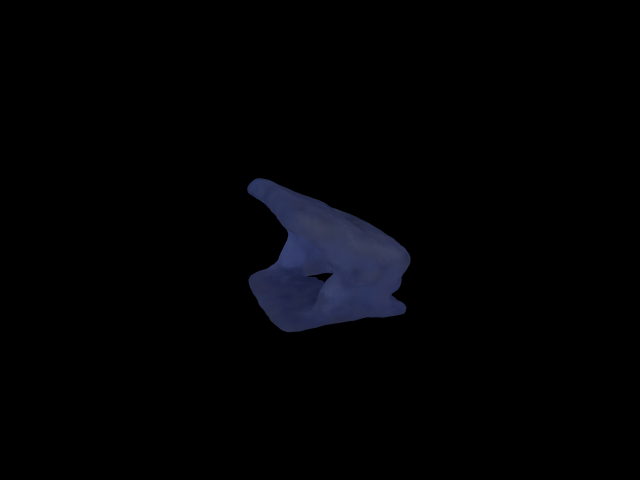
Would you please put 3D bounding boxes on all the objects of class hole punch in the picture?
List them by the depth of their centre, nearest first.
[{"bbox_3d":[0.004,0.001,0.400,0.101,0.091,0.108,-7,19,-20],"label":"hole punch"}]
